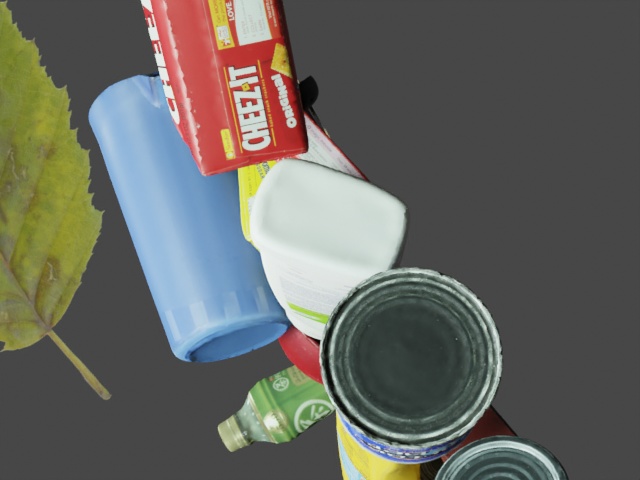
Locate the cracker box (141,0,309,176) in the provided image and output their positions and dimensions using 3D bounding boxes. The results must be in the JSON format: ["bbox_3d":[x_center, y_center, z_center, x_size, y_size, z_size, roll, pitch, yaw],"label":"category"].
[{"bbox_3d":[-0.071,-0.139,0.670,0.214,0.072,0.164,-135,32,-73],"label":"cracker box"}]

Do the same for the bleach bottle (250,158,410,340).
[{"bbox_3d":[0.002,0.026,0.780,0.102,0.068,0.251,19,162,3],"label":"bleach bottle"}]

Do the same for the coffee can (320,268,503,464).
[{"bbox_3d":[0.055,0.082,0.658,0.103,0.103,0.140,60,176,15],"label":"coffee can"}]

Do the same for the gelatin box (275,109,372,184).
[{"bbox_3d":[-0.003,-0.054,0.778,0.089,0.030,0.073,46,172,-8],"label":"gelatin box"}]

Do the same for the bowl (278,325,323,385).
[{"bbox_3d":[0.012,0.088,1.006,0.162,0.055,0.162,29,-152,-17],"label":"bowl"}]

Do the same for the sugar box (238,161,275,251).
[{"bbox_3d":[-0.006,0.001,0.913,0.176,0.048,0.093,44,-150,-46],"label":"sugar box"}]

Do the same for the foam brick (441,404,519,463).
[{"bbox_3d":[0.122,0.162,0.754,0.053,0.051,0.078,64,176,-24],"label":"foam brick"}]

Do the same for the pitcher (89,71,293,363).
[{"bbox_3d":[-0.107,-0.019,0.938,0.149,0.145,0.243,6,-120,-53],"label":"pitcher"}]

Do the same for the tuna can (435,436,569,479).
[{"bbox_3d":[0.110,0.161,0.639,0.086,0.086,0.033,57,174,47],"label":"tuna can"}]

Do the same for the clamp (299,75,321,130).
[{"bbox_3d":[-0.030,-0.111,0.868,0.165,0.036,0.210,50,174,36],"label":"clamp"}]

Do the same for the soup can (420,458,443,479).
[{"bbox_3d":[0.129,0.223,0.978,0.068,0.068,0.102,58,175,46],"label":"soup can"}]

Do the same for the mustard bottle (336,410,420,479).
[{"bbox_3d":[0.050,0.181,0.911,0.096,0.058,0.192,50,157,35],"label":"mustard bottle"}]
